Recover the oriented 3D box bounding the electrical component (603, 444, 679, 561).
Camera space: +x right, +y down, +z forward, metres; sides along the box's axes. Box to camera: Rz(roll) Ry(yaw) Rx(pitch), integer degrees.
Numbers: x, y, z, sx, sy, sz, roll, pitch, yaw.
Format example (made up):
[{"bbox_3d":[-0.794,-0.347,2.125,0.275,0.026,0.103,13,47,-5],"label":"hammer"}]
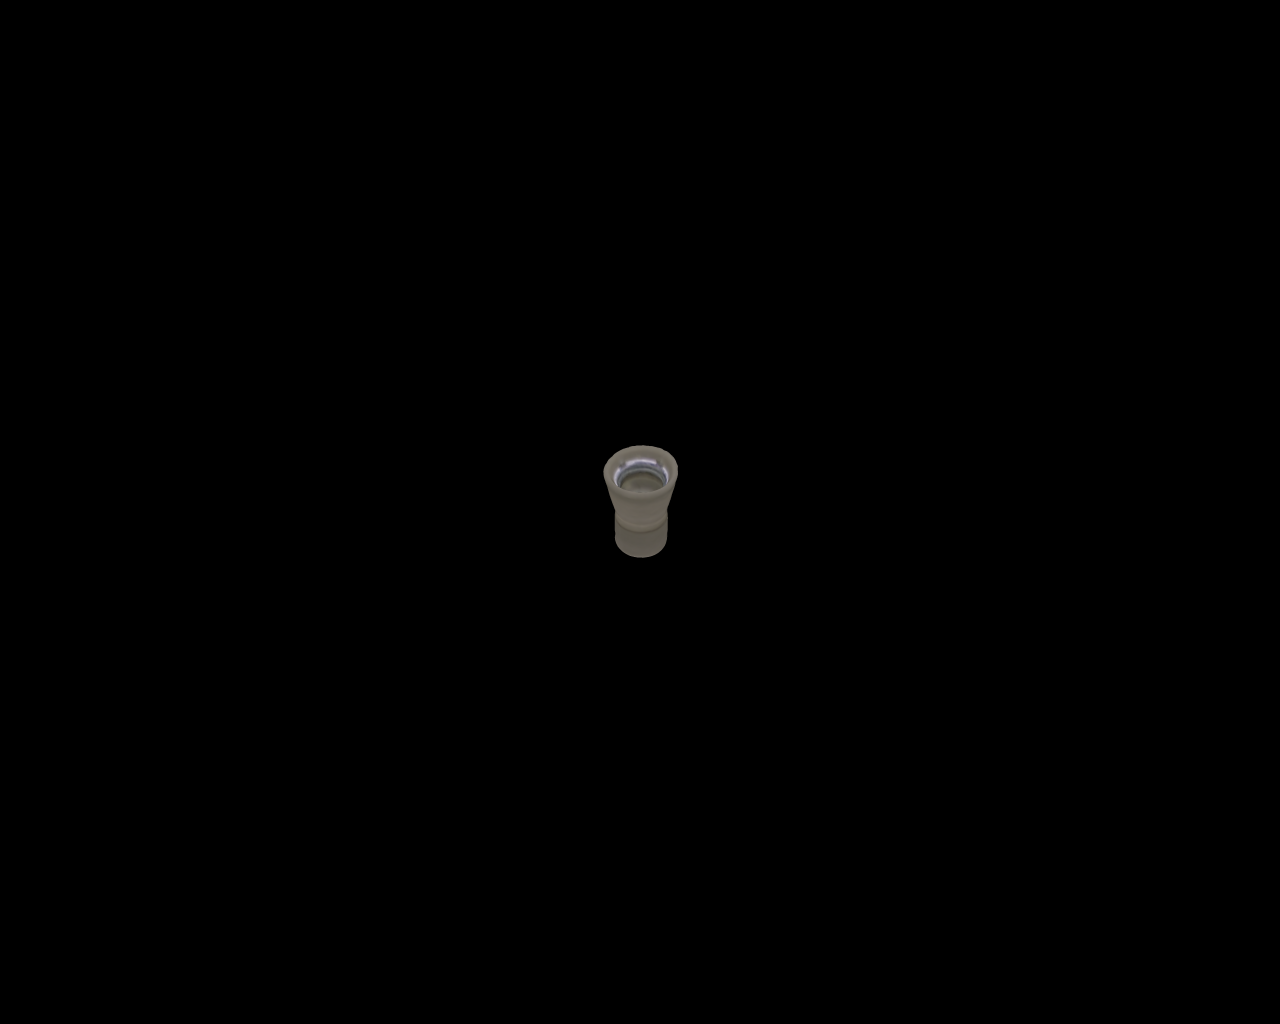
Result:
[{"bbox_3d":[0.001,-0.003,0.650,0.044,0.065,0.044,0,45,0],"label":"electrical component"}]
